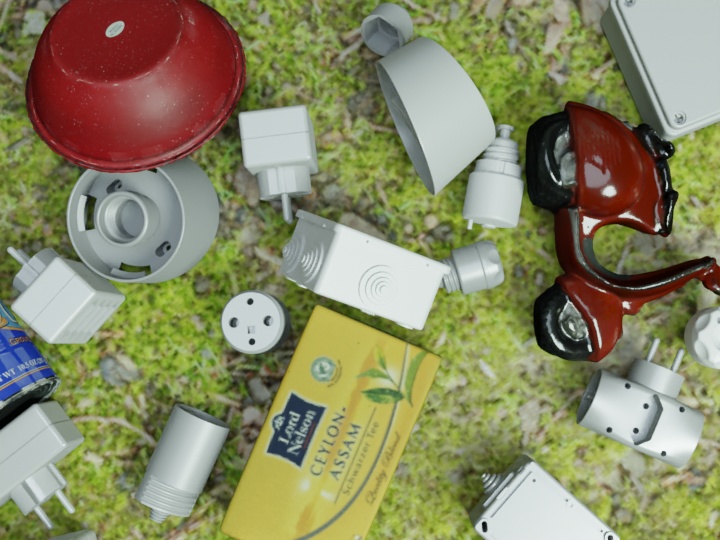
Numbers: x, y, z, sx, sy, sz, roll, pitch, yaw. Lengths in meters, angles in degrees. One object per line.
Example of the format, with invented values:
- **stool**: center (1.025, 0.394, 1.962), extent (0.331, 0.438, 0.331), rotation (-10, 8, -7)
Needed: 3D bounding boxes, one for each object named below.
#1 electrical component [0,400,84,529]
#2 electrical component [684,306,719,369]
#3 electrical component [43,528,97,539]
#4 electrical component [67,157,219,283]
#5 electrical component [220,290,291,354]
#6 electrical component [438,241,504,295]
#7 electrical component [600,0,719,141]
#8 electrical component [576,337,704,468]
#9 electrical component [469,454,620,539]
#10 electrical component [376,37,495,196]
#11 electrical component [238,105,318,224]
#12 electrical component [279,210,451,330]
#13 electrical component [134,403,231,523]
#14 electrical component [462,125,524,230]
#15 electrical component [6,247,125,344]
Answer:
- **electrical component**: center (-0.234, 0.148, 0.765), extent (0.083, 0.047, 0.075), rotation (-38, 86, -1)
- **electrical component**: center (0.248, 0.047, 0.750), extent (0.043, 0.062, 0.043), rotation (0, 87, 2)
- **electrical component**: center (-0.217, 0.221, 0.753), extent (0.096, 0.061, 0.061), rotation (-14, 86, 1)
- **electrical component**: center (-0.159, -0.039, 0.780), extent (0.099, 0.064, 0.099), rotation (1, 95, 12)
- **electrical component**: center (-0.074, 0.037, 0.764), extent (0.045, 0.055, 0.045), rotation (0, 86, 2)
- **electrical component**: center (0.071, 0.002, 0.773), extent (0.061, 0.035, 0.035), rotation (-16, 86, 3)
- **electrical component**: center (0.244, -0.160, 0.768), extent (0.109, 0.056, 0.108), rotation (-22, 86, 0)
- **electrical component**: center (0.204, 0.088, 0.758), extent (0.077, 0.043, 0.079), rotation (23, 87, 3)
- **electrical component**: center (0.121, 0.173, 0.746), extent (0.096, 0.061, 0.061), rotation (41, 88, 4)
- **electrical component**: center (0.047, -0.109, 0.751), extent (0.064, 0.099, 0.099), rotation (-37, 86, -7)
- **electrical component**: center (-0.055, -0.071, 0.766), extent (0.047, 0.065, 0.076), rotation (-7, 86, 2)
- **electrical component**: center (0.000, 0.000, 0.736), extent (0.100, 0.100, 0.048), rotation (20, 91, -23)
- **electrical component**: center (-0.128, 0.141, 0.765), extent (0.043, 0.043, 0.081), rotation (24, 87, 3)
- **electrical component**: center (0.098, -0.065, 0.774), extent (0.040, 0.040, 0.078), rotation (10, 86, 2)
- **electrical component**: center (-0.217, 0.011, 0.756), extent (0.076, 0.083, 0.047), rotation (42, 88, 4)
